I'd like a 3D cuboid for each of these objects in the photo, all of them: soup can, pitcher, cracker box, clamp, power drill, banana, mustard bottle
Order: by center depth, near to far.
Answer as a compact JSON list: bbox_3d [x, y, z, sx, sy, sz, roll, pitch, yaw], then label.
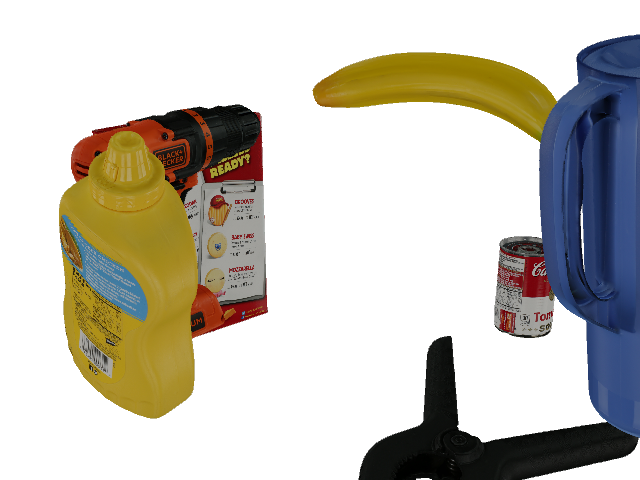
[{"bbox_3d":[-0.113,0.015,0.624,0.058,0.192,0.096,-32,57,-34],"label":"mustard bottle"},{"bbox_3d":[0.213,0.001,0.651,0.149,0.243,0.144,2,22,16],"label":"pitcher"},{"bbox_3d":[0.085,0.138,0.707,0.209,0.036,0.165,-26,39,-35],"label":"clamp"},{"bbox_3d":[0.095,-0.110,0.796,0.198,0.069,0.037,15,-36,17],"label":"banana"},{"bbox_3d":[-0.118,-0.013,0.871,0.057,0.188,0.184,17,26,39],"label":"power drill"},{"bbox_3d":[-0.135,-0.014,1.058,0.072,0.214,0.163,13,21,43],"label":"cracker box"},{"bbox_3d":[0.237,0.053,1.231,0.068,0.102,0.068,1,17,-1],"label":"soup can"}]
